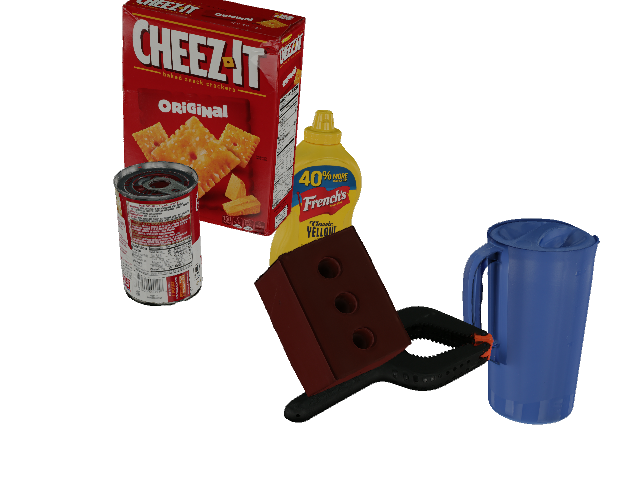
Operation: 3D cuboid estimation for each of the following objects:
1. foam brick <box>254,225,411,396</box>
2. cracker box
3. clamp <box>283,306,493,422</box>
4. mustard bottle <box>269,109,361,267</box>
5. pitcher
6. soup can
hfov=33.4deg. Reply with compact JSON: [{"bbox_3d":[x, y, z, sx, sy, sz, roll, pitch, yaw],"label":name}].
[{"bbox_3d":[0.006,0.042,0.612,0.052,0.078,0.051,-22,-9,-27],"label":"foam brick"},{"bbox_3d":[-0.108,-0.123,1.044,0.164,0.214,0.072,14,33,15],"label":"cracker box"},{"bbox_3d":[0.060,0.112,1.029,0.210,0.164,0.036,5,-43,3],"label":"clamp"},{"bbox_3d":[-0.003,-0.050,1.188,0.096,0.192,0.058,-1,18,-16],"label":"mustard bottle"},{"bbox_3d":[0.259,0.102,1.327,0.149,0.243,0.144,6,19,18],"label":"pitcher"},{"bbox_3d":[-0.132,-0.005,0.879,0.068,0.102,0.068,0,28,0],"label":"soup can"}]
